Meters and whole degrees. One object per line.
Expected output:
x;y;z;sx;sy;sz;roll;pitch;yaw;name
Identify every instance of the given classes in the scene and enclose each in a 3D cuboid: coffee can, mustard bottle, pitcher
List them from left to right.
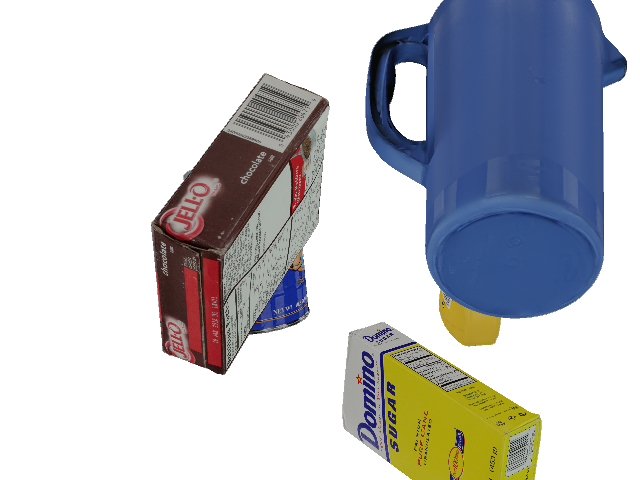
-0.067;0.003;0.977;0.103;0.140;0.103;-5;14;1;coffee can
0.152;0.001;1.026;0.058;0.192;0.096;-2;35;-5;mustard bottle
0.121;-0.069;0.730;0.149;0.242;0.145;-28;-56;32;pitcher

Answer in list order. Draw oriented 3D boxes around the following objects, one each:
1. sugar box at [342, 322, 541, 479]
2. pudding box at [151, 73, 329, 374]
0.086;0.140;0.818;0.048;0.093;0.176;-14;27;-37;sugar box
-0.035;-0.008;0.498;0.039;0.113;0.090;22;-39;14;pudding box
